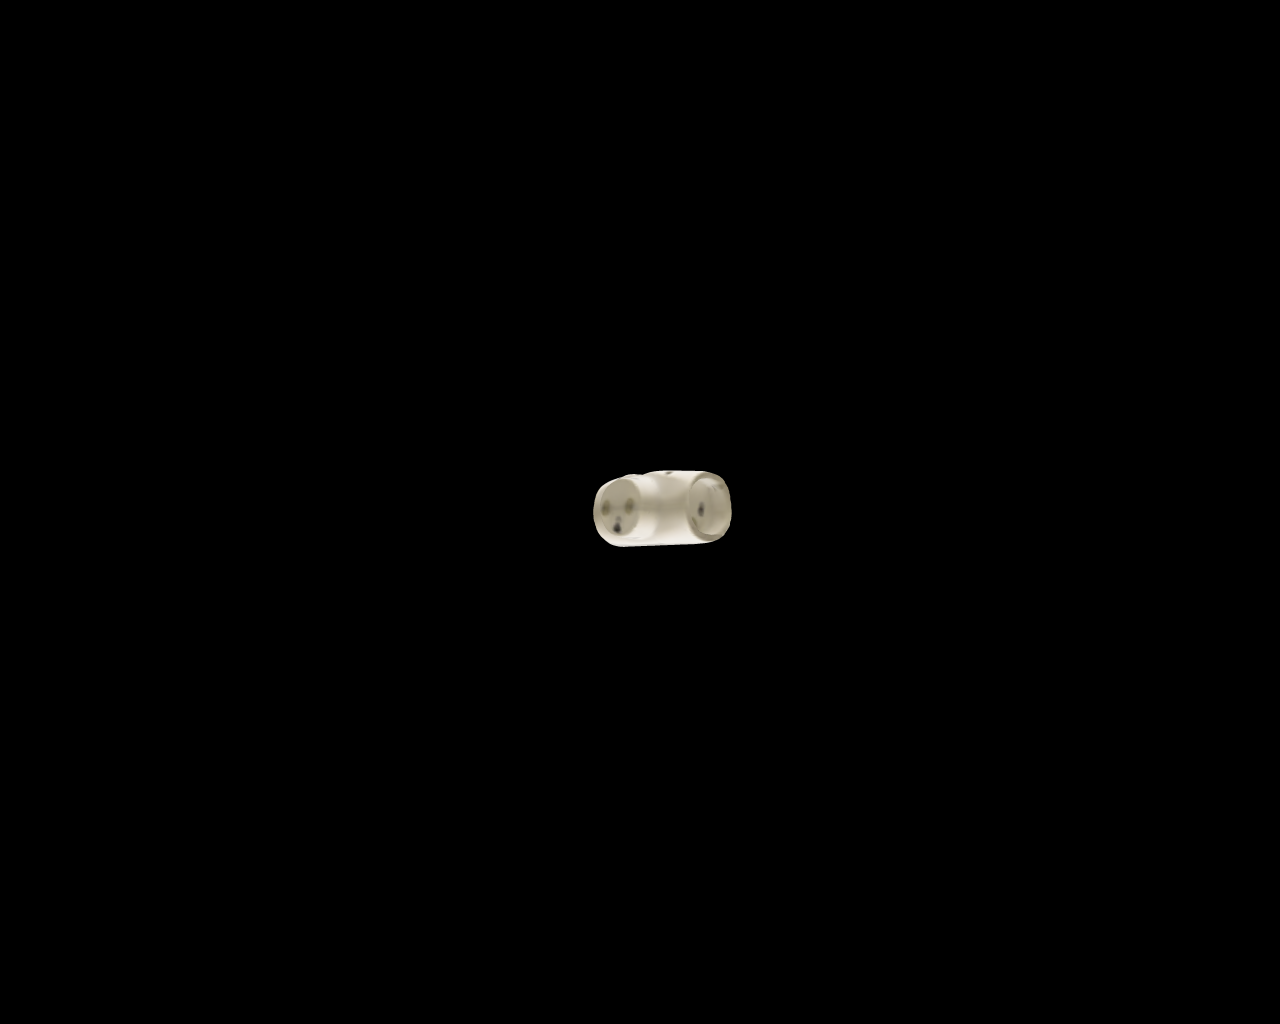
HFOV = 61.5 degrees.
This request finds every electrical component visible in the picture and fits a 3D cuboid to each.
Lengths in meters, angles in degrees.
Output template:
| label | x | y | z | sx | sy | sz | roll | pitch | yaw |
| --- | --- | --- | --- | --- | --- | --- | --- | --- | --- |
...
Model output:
| label | x | y | z | sx | sy | sz | roll | pitch | yaw |
| --- | --- | --- | --- | --- | --- | --- | --- | --- | --- |
| electrical component | 0.001 | -0.003 | 0.650 | 0.077 | 0.043 | 0.079 | -4 | -6 | 43 |
